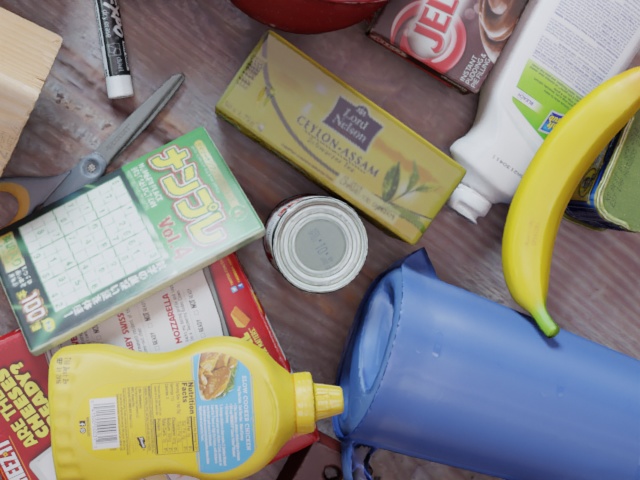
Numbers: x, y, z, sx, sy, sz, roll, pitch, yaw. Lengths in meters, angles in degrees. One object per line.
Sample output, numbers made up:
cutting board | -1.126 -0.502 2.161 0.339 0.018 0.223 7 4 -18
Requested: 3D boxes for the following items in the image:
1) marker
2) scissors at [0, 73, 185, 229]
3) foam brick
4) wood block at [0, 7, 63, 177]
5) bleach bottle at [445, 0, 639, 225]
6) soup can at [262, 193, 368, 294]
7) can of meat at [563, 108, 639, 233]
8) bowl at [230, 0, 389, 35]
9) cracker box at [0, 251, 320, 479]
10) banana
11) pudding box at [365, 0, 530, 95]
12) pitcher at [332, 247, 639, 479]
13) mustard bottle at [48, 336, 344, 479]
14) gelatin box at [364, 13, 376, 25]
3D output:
marker | -0.155 -0.165 0.781 0.020 0.020 0.121 -9 94 -5
scissors | -0.189 -0.056 0.786 0.096 0.016 0.202 29 90 -7
foam brick | -0.004 0.189 0.802 0.053 0.051 0.078 29 91 -7
wood block | -0.288 -0.128 0.704 0.206 0.091 0.090 25 122 -17
bleach bottle | 0.167 -0.128 0.795 0.102 0.068 0.251 33 92 -7
soup can | -0.005 0.001 0.765 0.068 0.102 0.068 0 93 -6
can of meat | 0.226 -0.056 0.793 0.057 0.084 0.102 22 91 -7
bowl | -0.017 -0.189 0.724 0.162 0.162 0.055 18 132 -7
cracker box | -0.130 0.112 0.776 0.213 0.072 0.164 -25 95 -3
banana | 0.172 -0.033 0.753 0.070 0.037 0.198 21 93 31
pudding box | 0.098 -0.174 0.766 0.090 0.039 0.113 29 91 -9
pitcher | 0.135 0.124 0.776 0.242 0.145 0.149 19 122 -10
mustard bottle | -0.080 0.113 0.713 0.191 0.058 0.096 -3 91 -4
gelatin box | 0.061 -0.200 0.795 0.089 0.030 0.073 -41 98 -2
